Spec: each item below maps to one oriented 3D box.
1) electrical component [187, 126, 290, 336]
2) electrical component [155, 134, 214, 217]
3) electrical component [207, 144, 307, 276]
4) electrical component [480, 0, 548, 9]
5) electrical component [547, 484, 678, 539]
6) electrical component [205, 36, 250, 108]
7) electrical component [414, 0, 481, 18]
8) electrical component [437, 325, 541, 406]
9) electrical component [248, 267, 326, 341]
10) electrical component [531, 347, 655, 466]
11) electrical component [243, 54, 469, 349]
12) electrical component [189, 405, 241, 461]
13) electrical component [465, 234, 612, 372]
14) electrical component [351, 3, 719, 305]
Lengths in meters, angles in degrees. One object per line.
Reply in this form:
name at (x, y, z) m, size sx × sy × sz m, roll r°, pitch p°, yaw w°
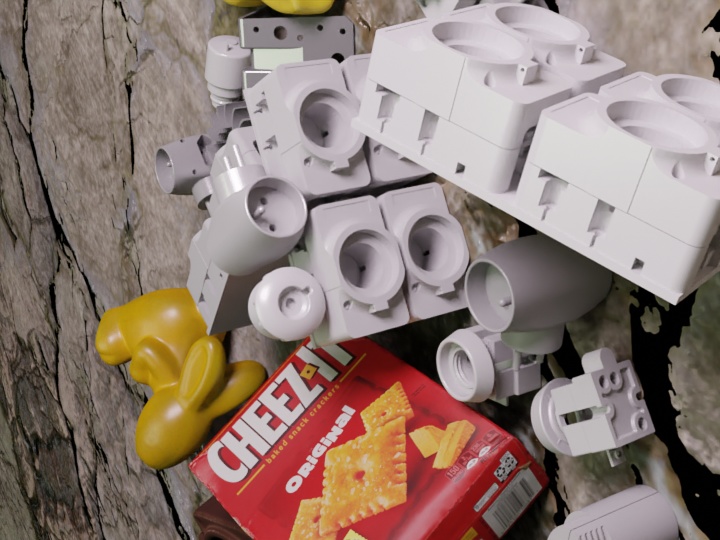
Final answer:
electrical component at (-0.068, -0.037, 0.860) m, size 0.060 × 0.105 × 0.186 m, roll 58°, pitch 144°, yaw 28°
electrical component at (-0.138, -0.081, 0.985) m, size 0.043 × 0.077 × 0.079 m, roll -47°, pitch 61°, yaw 54°
electrical component at (-0.076, -0.045, 0.722) m, size 0.077 × 0.043 × 0.079 m, roll -37°, pitch 70°, yaw 57°
electrical component at (0.091, -0.127, 0.627) m, size 0.055 × 0.048 × 0.066 m, roll 69°, pitch 151°, yaw 24°
electrical component at (0.140, 0.157, 0.622) m, size 0.043 × 0.081 × 0.043 m, roll 29°, pitch 125°, yaw 51°
electrical component at (-0.118, -0.170, 0.953) m, size 0.040 × 0.040 × 0.078 m, roll 49°, pitch 140°, yaw 38°
electrical component at (0.071, -0.219, 0.606) m, size 0.089 × 0.062 × 0.150 m, roll 63°, pitch 146°, yaw 22°
electrical component at (0.084, 0.058, 0.699) m, size 0.048 × 0.055 × 0.066 m, roll 20°, pitch 118°, yaw 54°
electrical component at (-0.054, 0.025, 0.715) m, size 0.062 × 0.048 × 0.048 m, roll -20°, pitch 85°, yaw 66°
electrical component at (0.135, 0.084, 0.637) m, size 0.055 × 0.048 × 0.066 m, roll -27°, pitch 78°, yaw 51°
electrical component at (0.002, -0.051, 0.742) m, size 0.060 × 0.105 × 0.186 m, roll -21°, pitch 84°, yaw 59°
electrical component at (-0.149, 0.174, 1.120) m, size 0.058 × 0.057 × 0.078 m, roll -10°, pitch 93°, yaw 59°
electrical component at (0.103, 0.023, 0.633) m, size 0.043 × 0.077 × 0.079 m, roll 34°, pitch 130°, yaw 48°
electrical component at (0.104, -0.070, 0.523) m, size 0.186 × 0.105 × 0.060 m, roll 32°, pitch 127°, yaw 28°
